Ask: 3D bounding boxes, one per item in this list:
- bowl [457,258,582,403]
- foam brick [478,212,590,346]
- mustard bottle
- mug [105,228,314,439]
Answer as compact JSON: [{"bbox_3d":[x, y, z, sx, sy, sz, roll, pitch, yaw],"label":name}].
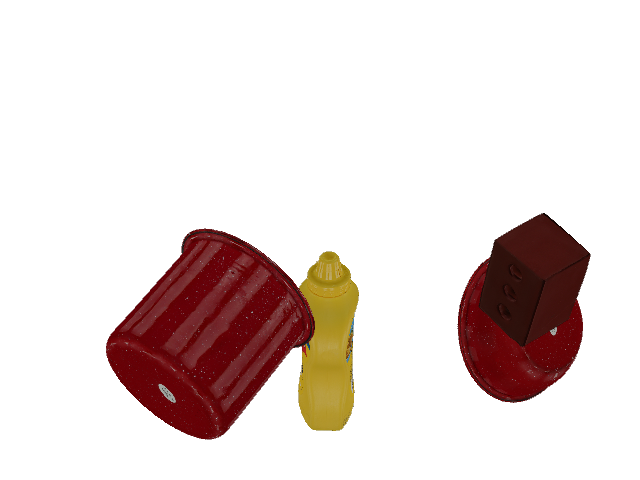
[{"bbox_3d":[0.220,0.090,1.106,0.161,0.162,0.055,0,-2,-34],"label":"bowl"},{"bbox_3d":[0.161,0.030,0.808,0.051,0.078,0.053,-25,51,-26],"label":"foam brick"},{"bbox_3d":[0.007,0.090,1.045,0.058,0.192,0.096,2,38,1],"label":"mustard bottle"},{"bbox_3d":[-0.070,0.057,0.599,0.081,0.093,0.117,-51,17,-30],"label":"mug"}]
